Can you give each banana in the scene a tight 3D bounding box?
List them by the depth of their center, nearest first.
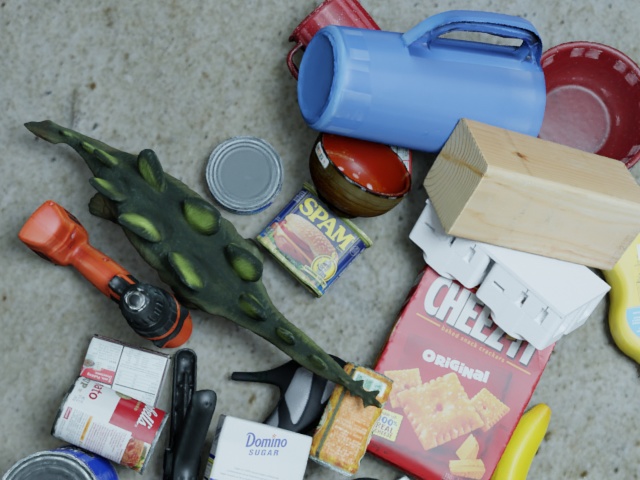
[{"bbox_3d":[0.212,0.274,1.154,0.069,0.037,0.198,7,82,-20],"label":"banana"}]

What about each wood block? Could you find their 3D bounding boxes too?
[{"bbox_3d":[0.226,-0.046,1.104,0.205,0.090,0.091,12,36,-23],"label":"wood block"}]

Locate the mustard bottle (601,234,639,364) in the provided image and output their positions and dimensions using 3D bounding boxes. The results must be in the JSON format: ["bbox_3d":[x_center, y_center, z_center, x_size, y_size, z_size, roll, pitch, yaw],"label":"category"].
[{"bbox_3d":[0.365,0.075,1.177,0.096,0.058,0.191,-7,82,-12],"label":"mustard bottle"}]

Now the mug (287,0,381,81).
[{"bbox_3d":[0.017,-0.214,1.185,0.117,0.093,0.081,-40,91,-17],"label":"mug"}]

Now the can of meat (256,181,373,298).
[{"bbox_3d":[-0.008,0.001,1.171,0.102,0.057,0.084,43,84,4],"label":"can of meat"}]

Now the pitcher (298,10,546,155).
[{"bbox_3d":[0.108,-0.162,1.115,0.242,0.145,0.149,5,90,-25],"label":"pitcher"}]

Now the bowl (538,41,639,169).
[{"bbox_3d":[0.293,-0.140,1.207,0.162,0.055,0.162,0,82,-3],"label":"bowl"}]

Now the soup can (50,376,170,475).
[{"bbox_3d":[-0.213,0.188,1.086,0.102,0.068,0.068,24,81,-2],"label":"soup can"}]

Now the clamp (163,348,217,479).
[{"bbox_3d":[-0.139,0.225,1.092,0.036,0.165,0.210,7,91,-14],"label":"clamp"}]

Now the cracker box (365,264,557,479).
[{"bbox_3d":[0.139,0.154,1.147,0.164,0.072,0.213,28,81,1],"label":"cracker box"}]

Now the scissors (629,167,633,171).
[{"bbox_3d":[0.273,-0.021,1.208,0.096,0.016,0.201,27,81,1],"label":"scissors"}]

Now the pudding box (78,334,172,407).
[{"bbox_3d":[-0.217,0.166,1.144,0.090,0.039,0.113,16,82,-4],"label":"pudding box"}]

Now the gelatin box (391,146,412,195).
[{"bbox_3d":[0.059,-0.090,1.200,0.089,0.030,0.073,3,80,-2],"label":"gelatin box"}]

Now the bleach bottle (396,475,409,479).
[{"bbox_3d":[0.154,0.358,1.124,0.102,0.068,0.251,-33,83,-4],"label":"bleach bottle"}]

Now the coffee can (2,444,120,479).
[{"bbox_3d":[-0.260,0.261,1.076,0.102,0.140,0.103,0,82,-3],"label":"coffee can"}]

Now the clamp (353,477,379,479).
[{"bbox_3d":[0.020,0.289,1.118,0.172,0.039,0.120,-33,87,14],"label":"clamp"}]

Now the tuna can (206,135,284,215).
[{"bbox_3d":[-0.083,-0.071,1.188,0.086,0.034,0.086,0,82,-3],"label":"tuna can"}]

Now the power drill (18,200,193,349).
[{"bbox_3d":[-0.220,0.039,1.099,0.188,0.184,0.057,38,80,12],"label":"power drill"}]

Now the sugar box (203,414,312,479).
[{"bbox_3d":[-0.075,0.267,1.045,0.093,0.048,0.176,17,77,-12],"label":"sugar box"}]
